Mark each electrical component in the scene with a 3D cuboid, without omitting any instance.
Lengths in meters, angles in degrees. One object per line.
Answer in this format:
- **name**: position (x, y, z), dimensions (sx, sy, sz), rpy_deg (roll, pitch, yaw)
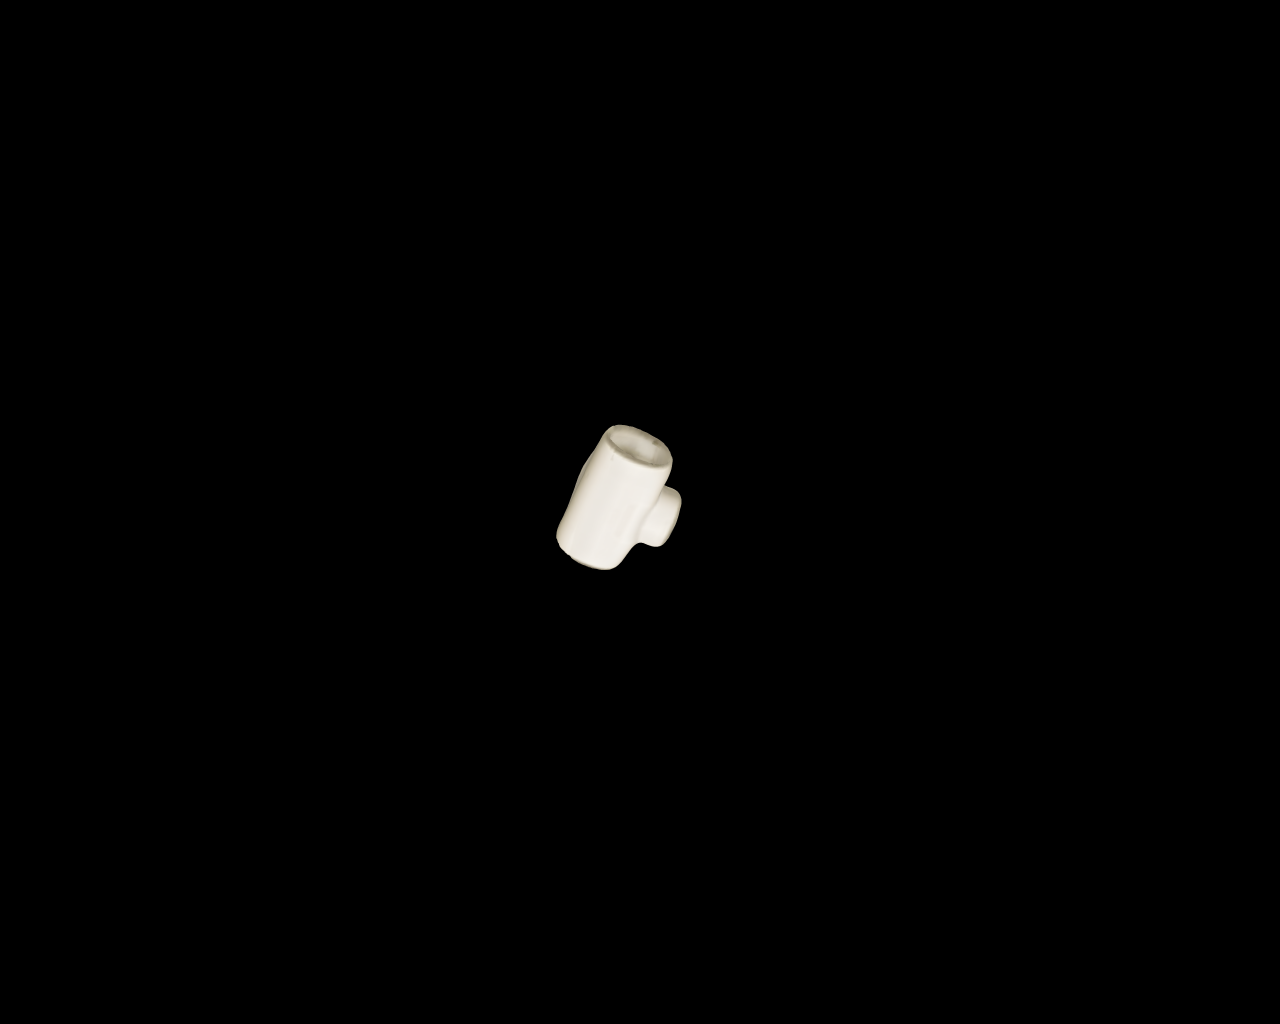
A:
- **electrical component**: position (0.001, -0.003, 0.650), dimensions (0.079, 0.077, 0.043), rpy_deg (21, 28, -12)
